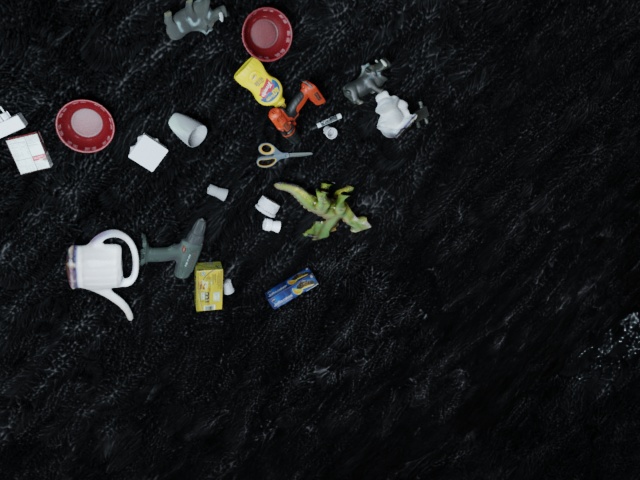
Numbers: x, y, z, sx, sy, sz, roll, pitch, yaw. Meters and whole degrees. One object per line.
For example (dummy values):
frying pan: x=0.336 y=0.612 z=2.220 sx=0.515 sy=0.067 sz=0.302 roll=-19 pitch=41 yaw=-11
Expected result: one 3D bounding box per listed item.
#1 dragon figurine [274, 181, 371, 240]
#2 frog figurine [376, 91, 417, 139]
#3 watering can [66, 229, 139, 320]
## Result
dragon figurine: x=0.006 y=-0.095 z=1.897 sx=0.410 sy=0.125 sz=0.238 roll=5 pitch=119 yaw=-20
frog figurine: x=0.253 y=-0.449 z=1.845 sx=0.160 sy=0.123 sz=0.136 roll=45 pitch=104 yaw=6
watering can: x=-0.721 y=0.126 z=1.715 sx=0.224 sy=0.105 sz=0.342 roll=0 pitch=112 yaw=-19
